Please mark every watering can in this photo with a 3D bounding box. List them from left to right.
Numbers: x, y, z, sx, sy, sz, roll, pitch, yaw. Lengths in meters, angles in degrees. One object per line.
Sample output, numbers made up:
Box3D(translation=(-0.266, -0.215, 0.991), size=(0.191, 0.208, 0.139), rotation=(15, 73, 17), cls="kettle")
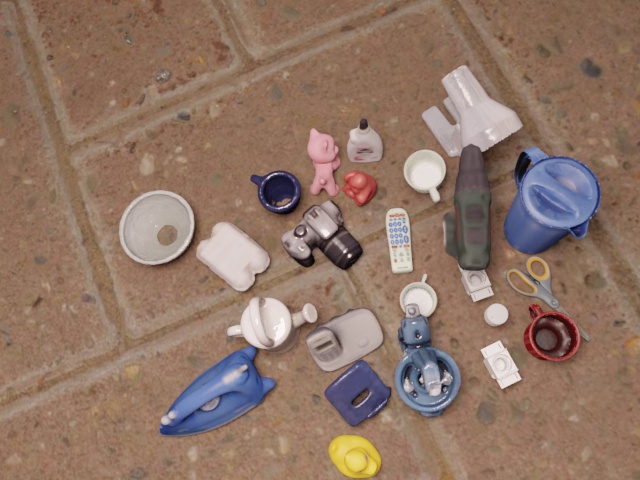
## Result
Box3D(translation=(-0.095, 0.159, 1.112), size=(0.173, 0.194, 0.101), rotation=(-34, 74, -3), cls="watering can")

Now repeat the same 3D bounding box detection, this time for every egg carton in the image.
Box3D(translation=(-0.184, 0.033, 1.221), size=(0.150, 0.069, 0.107), rotation=(36, 82, 14), cls="egg carton")

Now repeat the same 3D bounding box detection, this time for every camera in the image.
Box3D(translation=(0.011, 0.004, 1.191), size=(0.143, 0.101, 0.136), rotation=(-42, 75, -6), cls="camera")

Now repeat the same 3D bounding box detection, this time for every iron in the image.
Box3D(translation=(-0.223, 0.311, 1.112), size=(0.258, 0.141, 0.118), rotation=(-33, 74, -3), cls="iron")

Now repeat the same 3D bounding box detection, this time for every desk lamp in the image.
Box3D(translation=(0.302, -0.246, 1.168), size=(0.118, 0.214, 0.203), rotation=(-32, 74, -3), cls="desk lamp")

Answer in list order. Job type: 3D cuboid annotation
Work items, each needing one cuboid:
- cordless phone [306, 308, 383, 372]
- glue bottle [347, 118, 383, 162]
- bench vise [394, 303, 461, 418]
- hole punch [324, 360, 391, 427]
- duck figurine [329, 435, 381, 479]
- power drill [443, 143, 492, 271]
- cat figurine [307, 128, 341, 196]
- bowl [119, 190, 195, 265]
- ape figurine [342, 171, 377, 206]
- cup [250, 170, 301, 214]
Box3D(translation=(0.043, 0.183, 1.095), size=(0.147, 0.185, 0.094), rotation=(-30, 73, -2), cls="cordless phone")
Box3D(translation=(0.093, -0.212, 1.203), size=(0.078, 0.173, 0.037), rotation=(-6, 74, 5), cls="glue bottle")
Box3D(translation=(0.179, 0.223, 1.051), size=(0.121, 0.220, 0.207), rotation=(-28, 74, -2), cls="bench vise")
Box3D(translation=(0.076, 0.297, 1.109), size=(0.109, 0.091, 0.101), rotation=(-40, 74, -5), cls="hole punch")
Box3D(translation=(0.064, 0.412, 1.082), size=(0.104, 0.086, 0.077), rotation=(23, 79, 12), cls="duck figurine")
Box3D(translation=(0.287, -0.045, 1.117), size=(0.075, 0.208, 0.229), rotation=(-2, 75, 6), cls="power drill")
Box3D(translation=(0.006, -0.171, 1.230), size=(0.067, 0.118, 0.128), rotation=(-1, 75, 7), cls="cat figurine")
Box3D(translation=(-0.344, -0.020, 1.250), size=(0.167, 0.075, 0.167), rotation=(-2, 75, 6), cls="bowl")
Box3D(translation=(0.083, -0.117, 1.220), size=(0.076, 0.092, 0.078), rotation=(-8, 74, 4), cls="ape figurine")
Box3D(translation=(-0.092, -0.097, 1.233), size=(0.117, 0.095, 0.092), rotation=(27, 79, 13), cls="cup")
